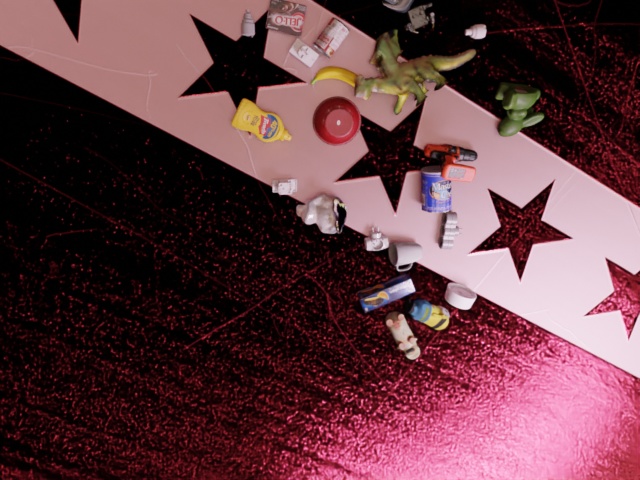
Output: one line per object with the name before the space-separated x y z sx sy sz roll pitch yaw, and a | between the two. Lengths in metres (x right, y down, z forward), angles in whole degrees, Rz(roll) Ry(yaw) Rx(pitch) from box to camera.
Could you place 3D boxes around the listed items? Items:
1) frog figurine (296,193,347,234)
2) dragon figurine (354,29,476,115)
frog figurine | 0.005 -0.087 1.737 0.159 0.125 0.135 2 122 30
dragon figurine | 0.276 -0.555 1.620 0.412 0.122 0.241 -41 101 -7
